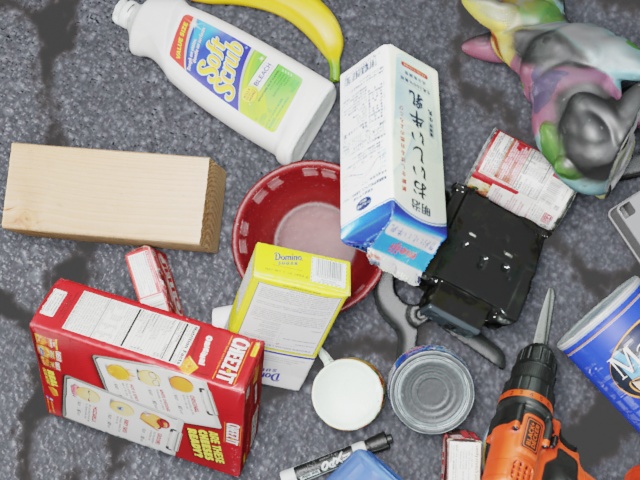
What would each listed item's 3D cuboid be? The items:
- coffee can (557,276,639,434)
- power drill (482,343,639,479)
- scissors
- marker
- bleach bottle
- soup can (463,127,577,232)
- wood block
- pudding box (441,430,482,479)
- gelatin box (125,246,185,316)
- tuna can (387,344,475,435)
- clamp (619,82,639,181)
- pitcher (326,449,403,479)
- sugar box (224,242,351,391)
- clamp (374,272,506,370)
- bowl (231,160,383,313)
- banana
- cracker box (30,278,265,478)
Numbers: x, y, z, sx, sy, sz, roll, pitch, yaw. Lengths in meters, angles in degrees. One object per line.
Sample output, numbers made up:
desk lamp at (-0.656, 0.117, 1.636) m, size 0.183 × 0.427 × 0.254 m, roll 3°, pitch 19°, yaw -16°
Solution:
coffee can at (0.314, 0.120, 1.026) m, size 0.103 × 0.103 × 0.140 m, roll -42°, pitch 82°, yaw 1°
power drill at (0.245, 0.207, 1.014) m, size 0.187 × 0.057 × 0.184 m, roll 32°, pitch 51°, yaw -8°
scissors at (0.229, 0.158, 1.075) m, size 0.096 × 0.016 × 0.202 m, roll 27°, pitch 87°, yaw 6°
marker at (0.018, 0.224, 1.090) m, size 0.121 × 0.020 × 0.020 m, roll -22°, pitch 82°, yaw 4°
bleach bottle at (-0.113, -0.179, 1.125) m, size 0.251 × 0.068 × 0.102 m, roll 30°, pitch 86°, yaw 10°
soup can at (0.205, -0.061, 1.074) m, size 0.102 × 0.068 × 0.068 m, roll 29°, pitch 88°, yaw 8°
wood block at (-0.210, -0.042, 1.106) m, size 0.206 × 0.090 × 0.091 m, roll 5°, pitch 84°, yaw 7°
pudding box at (0.136, 0.245, 1.039) m, size 0.039 × 0.090 × 0.113 m, roll 0°, pitch 85°, yaw 5°
gelatin box at (-0.167, 0.054, 1.100) m, size 0.030 × 0.073 × 0.089 m, roll -19°, pitch 82°, yaw 2°
tuna can at (0.109, 0.148, 1.052) m, size 0.086 × 0.034 × 0.086 m, roll 0°, pitch 93°, yaw 2°
clamp at (0.342, -0.142, 1.082) m, size 0.210 × 0.036 × 0.164 m, roll -39°, pitch 78°, yaw 4°
pitcher at (-0.008, 0.319, 1.037) m, size 0.149 × 0.145 × 0.243 m, roll 42°, pitch 86°, yaw -4°
sugar box at (-0.039, 0.078, 1.030) m, size 0.093 × 0.176 × 0.048 m, roll 13°, pitch 52°, yaw -11°
clamp at (0.115, 0.077, 1.085) m, size 0.120 × 0.039 × 0.171 m, roll -14°, pitch 90°, yaw -2°
bowl at (-0.007, 0.001, 1.097) m, size 0.162 × 0.055 × 0.162 m, roll -1°, pitch 84°, yaw 6°
banana at (-0.049, -0.245, 1.136) m, size 0.198 × 0.037 × 0.069 m, roll 31°, pitch 87°, yaw 8°
cracker box at (-0.165, 0.135, 1.046) m, size 0.214 × 0.164 × 0.072 m, roll 16°, pitch 50°, yaw 7°
